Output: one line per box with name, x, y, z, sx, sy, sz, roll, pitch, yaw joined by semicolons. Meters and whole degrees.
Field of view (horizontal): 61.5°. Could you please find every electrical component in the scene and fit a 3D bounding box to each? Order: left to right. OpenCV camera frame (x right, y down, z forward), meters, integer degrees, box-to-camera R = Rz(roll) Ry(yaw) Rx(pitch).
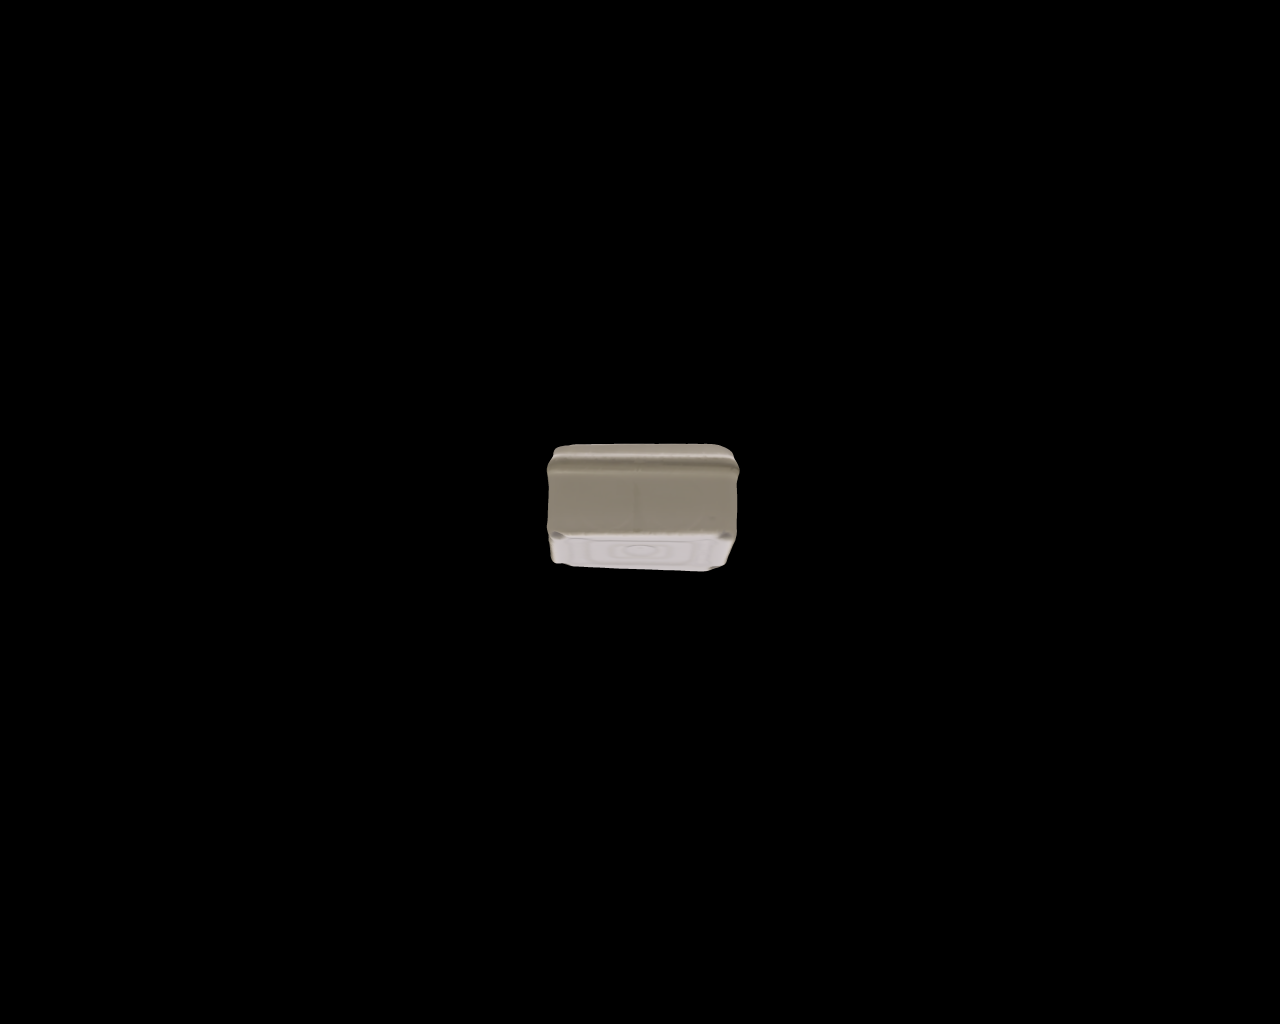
electrical component;0.001;-0.003;0.650;0.113;0.057;0.078;1;-19;-2
